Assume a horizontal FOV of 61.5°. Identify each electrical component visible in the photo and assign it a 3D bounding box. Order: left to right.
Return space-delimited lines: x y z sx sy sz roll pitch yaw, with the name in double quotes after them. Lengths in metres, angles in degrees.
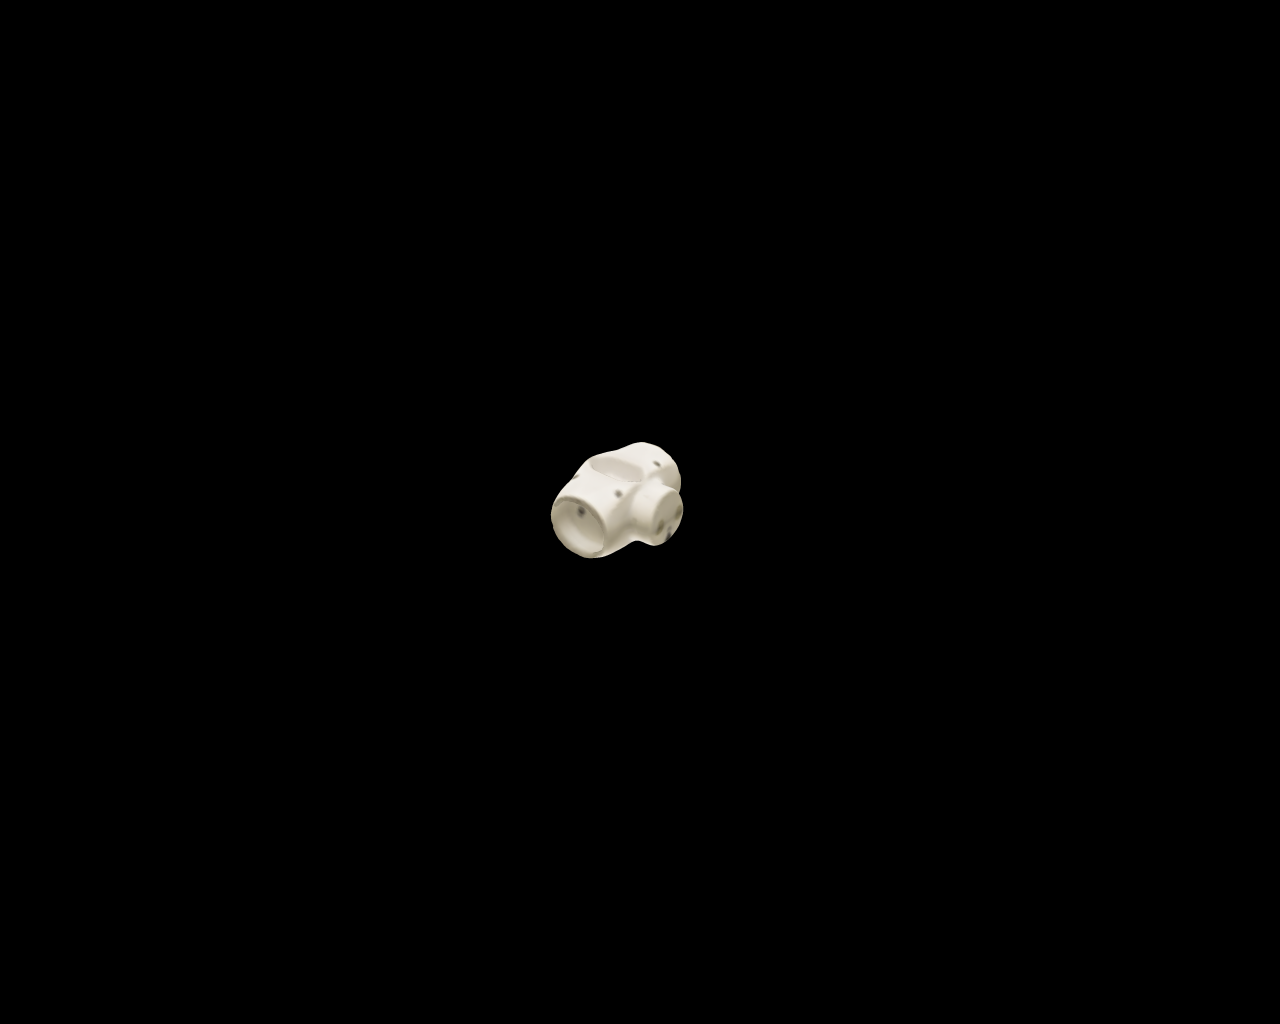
0.001 -0.003 0.650 0.079 0.043 0.077 22 40 30 "electrical component"
